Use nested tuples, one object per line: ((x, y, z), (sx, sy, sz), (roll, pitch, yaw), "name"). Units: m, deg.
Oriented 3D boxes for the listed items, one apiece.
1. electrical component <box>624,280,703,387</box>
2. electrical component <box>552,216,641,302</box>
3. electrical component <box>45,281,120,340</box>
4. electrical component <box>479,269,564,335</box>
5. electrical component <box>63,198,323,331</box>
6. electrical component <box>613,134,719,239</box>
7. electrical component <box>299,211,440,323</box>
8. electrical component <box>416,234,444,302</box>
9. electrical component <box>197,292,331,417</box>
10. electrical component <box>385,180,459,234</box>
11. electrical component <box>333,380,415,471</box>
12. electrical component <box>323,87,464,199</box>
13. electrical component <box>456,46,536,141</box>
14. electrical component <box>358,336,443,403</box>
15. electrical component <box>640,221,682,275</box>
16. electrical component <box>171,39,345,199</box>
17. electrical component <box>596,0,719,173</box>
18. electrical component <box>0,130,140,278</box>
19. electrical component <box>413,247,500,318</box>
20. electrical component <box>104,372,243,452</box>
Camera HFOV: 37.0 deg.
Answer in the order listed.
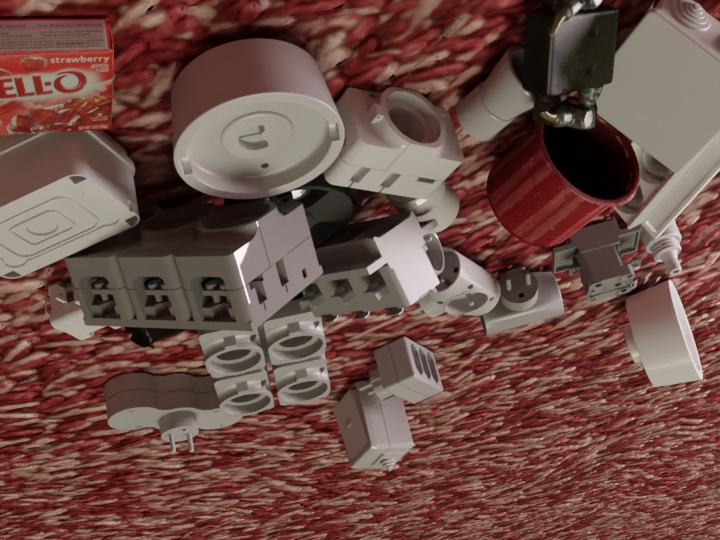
((0.311, 0.070, 1.124), (0.060, 0.108, 0.108), (-19, 152, 20), "electrical component")
((0.220, -0.008, 0.982), (0.081, 0.063, 0.042), (-15, 151, 1), "electrical component")
((-0.212, 0.025, 0.861), (0.064, 0.042, 0.081), (-21, 150, 19), "electrical component")
((0.151, 0.024, 1.026), (0.077, 0.044, 0.079), (-15, 151, 1), "electrical component")
((-0.116, -0.007, 0.739), (0.150, 0.061, 0.089), (0, -155, 32), "electrical component")
((0.246, -0.093, 0.842), (0.063, 0.078, 0.121), (-25, 159, -31), "electrical component")
((0.000, 0.000, 0.833), (0.079, 0.063, 0.121), (-35, -164, -36), "electrical component")
((0.037, 0.002, 0.916), (0.077, 0.044, 0.079), (-20, 139, 27), "electrical component")
((-0.087, 0.071, 0.982), (0.105, 0.060, 0.186), (-12, 151, -5), "electrical component")
((0.047, -0.059, 0.830), (0.045, 0.045, 0.055), (-23, 150, 15), "electrical component")
((0.014, 0.174, 1.175), (0.061, 0.096, 0.061), (2, 148, -26), "electrical component")
((0.023, -0.090, 0.757), (0.089, 0.050, 0.055), (6, 145, -34), "electrical component")
((0.098, -0.120, 0.751), (0.044, 0.044, 0.065), (8, 149, -35), "electrical component")
((0.035, 0.113, 1.127), (0.077, 0.047, 0.066), (-27, 149, 21), "electrical component")
((0.277, -0.024, 0.982), (0.035, 0.061, 0.035), (-11, 151, -6), "electrical component")
((-0.069, -0.100, 0.685), (0.108, 0.060, 0.108), (-11, 151, -6), "electrical component")
((0.215, -0.130, 0.734), (0.048, 0.100, 0.099), (-50, 177, -42), "electrical component")
((-0.212, -0.050, 0.710), (0.113, 0.057, 0.078), (-22, 151, 14), "electrical component")
((0.077, 0.019, 0.983), (0.079, 0.044, 0.077), (-29, 149, 24), "electrical component")
((-0.179, 0.145, 1.055), (0.138, 0.073, 0.052), (5, 146, -32), "electrical component")
